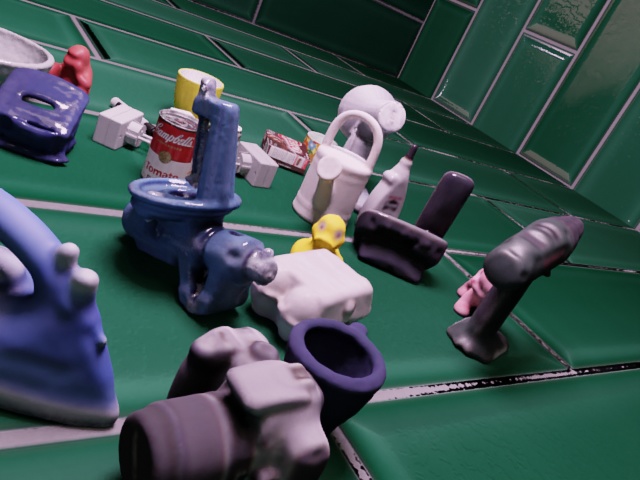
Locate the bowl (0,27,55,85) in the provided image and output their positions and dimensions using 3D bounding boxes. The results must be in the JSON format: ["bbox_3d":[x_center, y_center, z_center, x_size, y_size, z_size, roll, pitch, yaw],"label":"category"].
[{"bbox_3d":[-0.497,-0.266,0.865,0.167,0.074,0.167,22,24,-10],"label":"bowl"}]

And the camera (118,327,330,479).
[{"bbox_3d":[-0.077,0.129,0.430,0.137,0.101,0.142,3,32,-42],"label":"camera"}]

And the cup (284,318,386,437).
[{"bbox_3d":[0.005,0.128,0.523,0.091,0.095,0.118,30,24,11],"label":"cup"}]

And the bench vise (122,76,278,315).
[{"bbox_3d":[-0.109,-0.046,0.615,0.207,0.219,0.122,30,24,10],"label":"bench vise"}]

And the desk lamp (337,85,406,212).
[{"bbox_3d":[0.090,-0.188,1.122,0.118,0.213,0.203,18,24,-18],"label":"desk lamp"}]

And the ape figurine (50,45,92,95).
[{"bbox_3d":[-0.415,-0.285,0.965,0.077,0.092,0.076,33,24,16],"label":"ape figurine"}]

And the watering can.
[{"bbox_3d":[0.036,-0.118,0.945,0.101,0.194,0.172,21,24,-11],"label":"watering can"}]

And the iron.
[{"bbox_3d":[-0.243,0.024,0.430,0.258,0.141,0.119,28,23,6],"label":"iron"}]

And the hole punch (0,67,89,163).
[{"bbox_3d":[-0.373,-0.167,0.762,0.109,0.091,0.101,19,24,-16],"label":"hole punch"}]

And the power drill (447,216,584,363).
[{"bbox_3d":[0.270,0.061,0.791,0.075,0.208,0.230,38,26,27],"label":"power drill"}]

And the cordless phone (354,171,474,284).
[{"bbox_3d":[0.147,-0.041,0.908,0.148,0.185,0.094,22,23,-8],"label":"cordless phone"}]

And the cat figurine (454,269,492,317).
[{"bbox_3d":[0.265,0.068,0.885,0.067,0.117,0.128,28,23,6],"label":"cat figurine"}]

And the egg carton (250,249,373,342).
[{"bbox_3d":[-0.007,0.065,0.676,0.107,0.069,0.151,39,26,27],"label":"egg carton"}]

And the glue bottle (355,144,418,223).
[{"bbox_3d":[0.128,-0.091,1.009,0.078,0.173,0.037,2,33,-44],"label":"glue bottle"}]

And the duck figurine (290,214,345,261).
[{"bbox_3d":[0.007,0.003,0.800,0.077,0.086,0.105,27,23,3],"label":"duck figurine"}]
